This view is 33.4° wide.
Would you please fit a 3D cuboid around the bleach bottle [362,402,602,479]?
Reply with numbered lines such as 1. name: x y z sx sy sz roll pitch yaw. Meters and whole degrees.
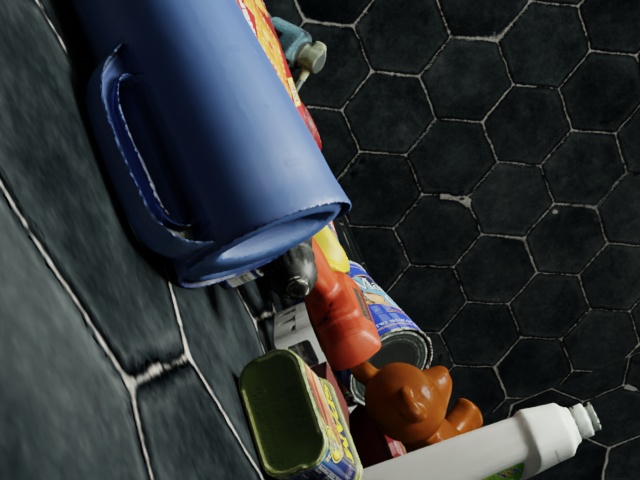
1. bleach bottle: 0.138 0.213 0.989 0.102 0.251 0.068 58 10 -61

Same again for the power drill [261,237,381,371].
1. power drill: -0.010 0.029 0.927 0.187 0.057 0.184 60 7 -39

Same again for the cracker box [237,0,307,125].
1. cracker box: -0.079 -0.167 0.939 0.213 0.072 0.164 -19 88 -84

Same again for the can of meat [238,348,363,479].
1. can of meat: -0.017 0.141 0.805 0.084 0.057 0.102 54 13 -58

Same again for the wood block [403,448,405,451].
1. wood block: 0.134 0.322 1.422 0.206 0.091 0.090 -89 154 -78

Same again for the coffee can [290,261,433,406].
1. coffee can: 0.043 0.100 1.170 0.140 0.102 0.102 47 -12 47

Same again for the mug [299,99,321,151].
1. mug: -0.058 -0.126 1.229 0.117 0.081 0.093 55 -13 27

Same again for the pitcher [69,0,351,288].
1. pitcher: -0.092 -0.096 0.755 0.243 0.145 0.149 64 -8 9

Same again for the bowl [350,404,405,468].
1. bowl: 0.064 0.250 1.188 0.162 0.055 0.162 -24 90 -85

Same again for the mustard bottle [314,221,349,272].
1. mustard bottle: -0.007 0.001 1.121 0.191 0.058 0.096 -105 178 -55

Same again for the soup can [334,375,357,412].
1. soup can: 0.032 0.145 1.272 0.068 0.068 0.102 57 10 -64

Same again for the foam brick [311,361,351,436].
1. foam brick: -0.008 0.145 0.908 0.078 0.053 0.051 -90 156 -82

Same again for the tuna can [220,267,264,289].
1. tuna can: -0.080 -0.002 0.911 0.086 0.034 0.086 -24 91 -86
